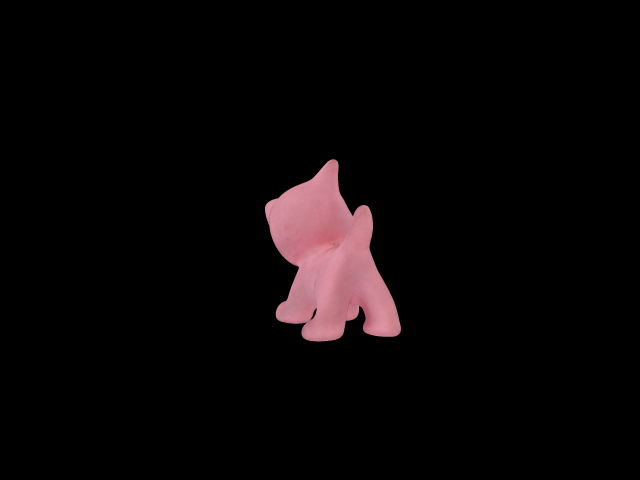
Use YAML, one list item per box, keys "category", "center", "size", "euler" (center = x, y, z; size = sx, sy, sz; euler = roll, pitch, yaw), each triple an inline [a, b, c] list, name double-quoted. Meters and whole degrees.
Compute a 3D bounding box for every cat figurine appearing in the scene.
- category: "cat figurine"
  center: [0.004, 0.001, 0.400]
  size: [0.067, 0.118, 0.127]
  euler: [-1, 4, -23]
